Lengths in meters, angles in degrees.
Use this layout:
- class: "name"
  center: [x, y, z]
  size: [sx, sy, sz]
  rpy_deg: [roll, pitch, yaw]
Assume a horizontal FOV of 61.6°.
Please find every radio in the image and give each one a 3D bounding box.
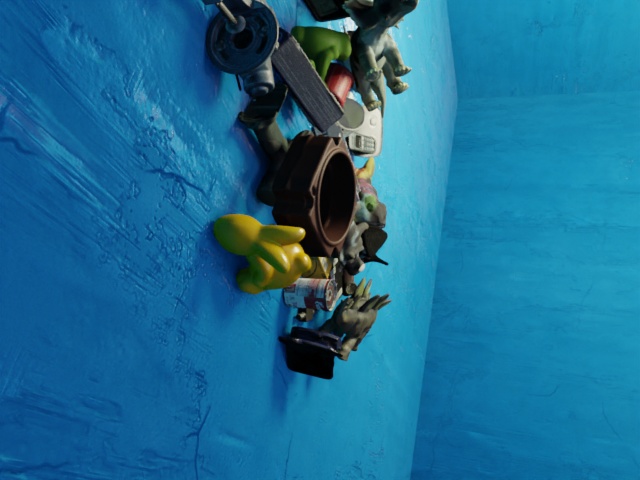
- class: "radio"
  center: [0.020, -0.563, 1.150]
  size: [0.229, 0.131, 0.073]
  rpy_deg: [22, 70, -68]

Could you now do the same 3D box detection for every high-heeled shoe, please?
- class: "high-heeled shoe"
  center: [0.105, 0.001, 1.443]
  size: [0.086, 0.145, 0.248]
  rpy_deg: [-55, 147, -15]

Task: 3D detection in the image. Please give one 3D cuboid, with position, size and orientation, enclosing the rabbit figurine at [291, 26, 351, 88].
- class: "rabbit figurine"
  center: [-0.010, -0.347, 1.114]
  size: [0.159, 0.121, 0.170]
  rpy_deg: [-12, 101, -61]

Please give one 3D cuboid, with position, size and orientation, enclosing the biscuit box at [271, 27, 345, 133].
- class: "biscuit box"
  center: [-0.034, -0.297, 1.010]
  size: [0.063, 0.059, 0.202]
  rpy_deg: [-41, 133, 0]

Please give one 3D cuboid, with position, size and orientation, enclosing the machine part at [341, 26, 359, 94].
- class: "machine part"
  center: [0.100, -0.475, 1.446]
  size: [0.243, 0.079, 0.079]
  rpy_deg: [53, 44, -60]

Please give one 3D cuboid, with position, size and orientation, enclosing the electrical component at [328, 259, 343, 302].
- class: "electrical component"
  center: [0.015, 0.092, 1.324]
  size: [0.115, 0.058, 0.134]
  rpy_deg: [-46, 135, -63]

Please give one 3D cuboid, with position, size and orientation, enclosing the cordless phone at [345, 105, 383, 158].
- class: "cordless phone"
  center: [0.106, -0.304, 1.483]
  size: [0.184, 0.089, 0.146]
  rpy_deg: [-7, 100, -64]

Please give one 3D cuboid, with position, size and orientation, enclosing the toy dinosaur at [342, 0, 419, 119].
- class: "toy dinosaur"
  center: [0.119, -0.422, 1.227]
  size: [0.404, 0.131, 0.192]
  rpy_deg: [107, -34, -81]

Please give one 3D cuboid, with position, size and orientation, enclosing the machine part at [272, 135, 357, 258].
- class: "machine part"
  center: [-0.001, -0.083, 1.024]
  size: [0.201, 0.087, 0.200]
  rpy_deg: [-67, 151, -30]

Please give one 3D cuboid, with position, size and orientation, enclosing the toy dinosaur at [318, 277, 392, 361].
- class: "toy dinosaur"
  center: [0.082, 0.189, 1.332]
  size: [0.198, 0.105, 0.471]
  rpy_deg: [-56, 167, 5]

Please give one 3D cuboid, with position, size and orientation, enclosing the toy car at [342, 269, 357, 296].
- class: "toy car"
  center: [0.067, 0.049, 1.408]
  size: [0.089, 0.053, 0.202]
  rpy_deg: [-145, -130, -70]

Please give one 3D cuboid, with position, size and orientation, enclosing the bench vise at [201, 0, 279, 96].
- class: "bench vise"
  center: [-0.125, -0.350, 0.826]
  size: [0.240, 0.129, 0.223]
  rpy_deg: [20, 72, -72]

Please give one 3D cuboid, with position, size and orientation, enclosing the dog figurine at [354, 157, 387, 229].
- class: "dog figurine"
  center: [0.114, -0.130, 1.451]
  size: [0.191, 0.108, 0.219]
  rpy_deg: [105, -18, -77]

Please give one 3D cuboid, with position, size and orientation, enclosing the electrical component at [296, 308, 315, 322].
- class: "electrical component"
  center: [-0.033, 0.157, 1.256]
  size: [0.094, 0.021, 0.063]
  rpy_deg: [0, 92, -69]

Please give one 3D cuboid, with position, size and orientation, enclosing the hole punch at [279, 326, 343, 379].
- class: "hole punch"
  center: [-0.011, 0.232, 1.183]
  size: [0.115, 0.142, 0.092]
  rpy_deg: [91, 18, -45]

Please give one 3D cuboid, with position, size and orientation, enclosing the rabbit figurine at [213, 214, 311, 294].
- class: "rabbit figurine"
  center: [-0.104, 0.018, 0.914]
  size: [0.173, 0.163, 0.122]
  rpy_deg: [43, 64, -41]

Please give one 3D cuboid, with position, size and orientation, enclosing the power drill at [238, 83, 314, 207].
- class: "power drill"
  center: [-0.078, -0.195, 1.035]
  size: [0.207, 0.086, 0.232]
  rpy_deg: [77, 27, -52]

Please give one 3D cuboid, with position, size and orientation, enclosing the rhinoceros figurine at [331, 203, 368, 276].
- class: "rhinoceros figurine"
  center: [0.064, 0.000, 1.227]
  size: [0.190, 0.073, 0.112]
  rpy_deg: [71, 29, -42]

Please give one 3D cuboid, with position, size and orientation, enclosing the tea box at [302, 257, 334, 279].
- class: "tea box"
  center: [-0.003, -0.004, 1.250]
  size: [0.098, 0.068, 0.170]
  rpy_deg: [70, 29, -45]
